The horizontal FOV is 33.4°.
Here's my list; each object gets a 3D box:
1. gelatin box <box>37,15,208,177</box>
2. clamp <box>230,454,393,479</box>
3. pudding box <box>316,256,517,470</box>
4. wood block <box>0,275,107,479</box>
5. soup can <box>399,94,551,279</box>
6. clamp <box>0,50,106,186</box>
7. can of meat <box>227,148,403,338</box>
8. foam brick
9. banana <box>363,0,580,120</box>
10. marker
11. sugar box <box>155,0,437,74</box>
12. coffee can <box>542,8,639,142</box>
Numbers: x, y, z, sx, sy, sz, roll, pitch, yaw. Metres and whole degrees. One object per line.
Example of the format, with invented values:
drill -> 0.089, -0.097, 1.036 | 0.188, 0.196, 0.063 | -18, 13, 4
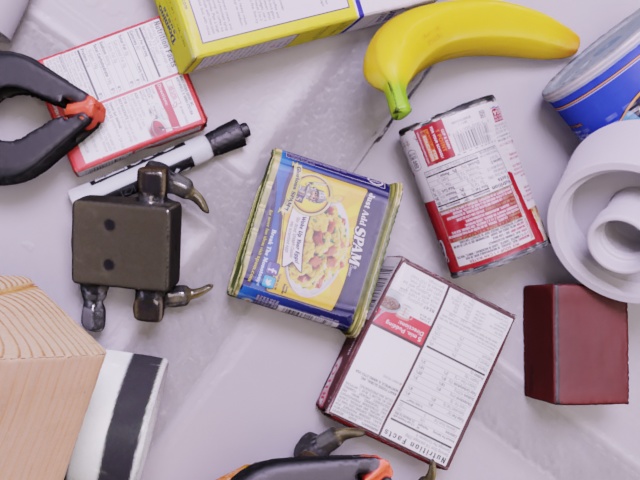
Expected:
gelatin box -> -0.124, -0.089, 0.664 | 0.089, 0.030, 0.073 | -23, 90, -10
clamp -> -0.052, 0.183, 0.603 | 0.210, 0.036, 0.164 | -43, 92, -9
pudding box -> 0.062, 0.079, 0.687 | 0.090, 0.039, 0.113 | 27, 85, -10
wood block -> -0.199, 0.129, 0.553 | 0.090, 0.090, 0.206 | 4, 113, -46
soup can -> 0.098, -0.034, 0.685 | 0.068, 0.068, 0.102 | -21, 91, -11
clamp -> -0.214, -0.060, 0.629 | 0.171, 0.039, 0.120 | 4, 94, 7
can of meat -> -0.004, 0.001, 0.669 | 0.084, 0.057, 0.102 | 17, 83, -8
foam brick -> 0.167, 0.067, 0.701 | 0.051, 0.053, 0.078 | 0, 88, -11
banana -> 0.089, -0.123, 0.679 | 0.197, 0.037, 0.069 | -25, 77, -39
marker -> -0.099, -0.046, 0.671 | 0.121, 0.020, 0.020 | -25, 92, -11
sugar box -> -0.017, -0.171, 0.668 | 0.176, 0.048, 0.093 | -18, 90, -24
coffee can -> 0.228, -0.073, 0.694 | 0.102, 0.103, 0.140 | -41, 95, -10
